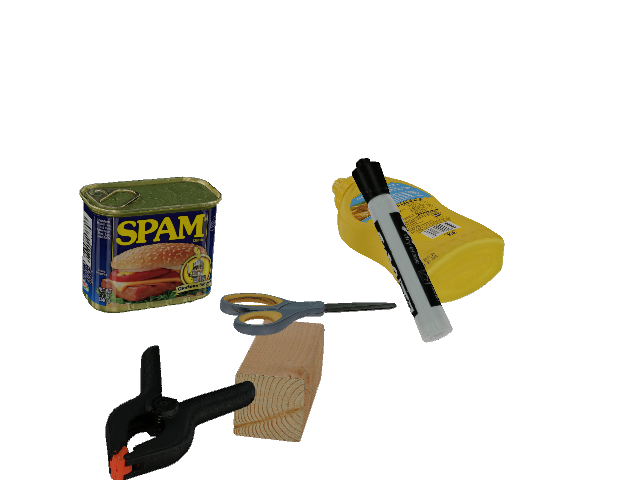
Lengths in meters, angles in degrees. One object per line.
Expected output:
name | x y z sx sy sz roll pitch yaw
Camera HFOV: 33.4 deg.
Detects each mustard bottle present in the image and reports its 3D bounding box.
mustard bottle | 0.071 -0.013 0.977 0.096 0.058 0.192 -22 37 -26

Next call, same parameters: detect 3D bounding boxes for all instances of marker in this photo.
marker | 0.047 0.003 0.644 0.020 0.121 0.020 -19 -20 -7

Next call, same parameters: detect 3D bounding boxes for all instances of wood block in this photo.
wood block | -0.053 0.185 1.453 0.091 0.090 0.206 5 16 6

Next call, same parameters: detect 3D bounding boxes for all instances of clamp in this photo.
clamp | -0.152 0.157 0.991 0.120 0.039 0.171 18 29 25

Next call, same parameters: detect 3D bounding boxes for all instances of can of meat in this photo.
can of meat | -0.129 0.003 0.804 0.101 0.084 0.058 -7 25 -28

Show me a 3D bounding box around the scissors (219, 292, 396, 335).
scissors | -0.013 0.084 1.192 0.201 0.016 0.096 4 22 0
